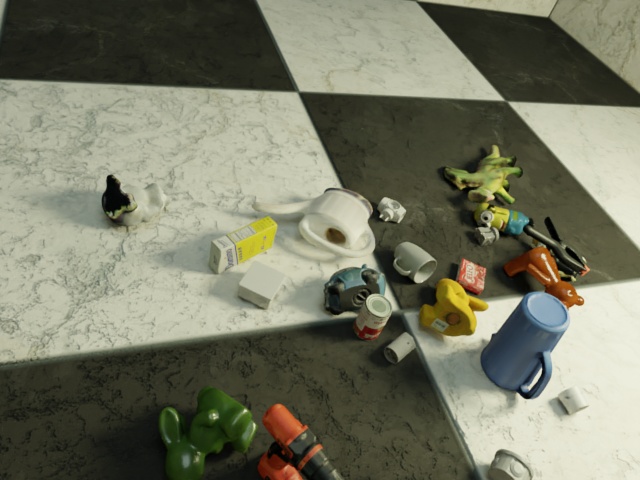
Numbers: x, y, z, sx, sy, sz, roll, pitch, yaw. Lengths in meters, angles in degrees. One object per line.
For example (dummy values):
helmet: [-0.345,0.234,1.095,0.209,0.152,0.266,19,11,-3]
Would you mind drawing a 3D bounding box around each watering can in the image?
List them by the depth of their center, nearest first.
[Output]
watering can: [0.004,-0.072,1.432,0.349,0.101,0.229,27,44,8]

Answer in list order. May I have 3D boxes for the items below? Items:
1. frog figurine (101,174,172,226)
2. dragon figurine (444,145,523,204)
frog figurine: [-0.470,-0.096,1.321,0.138,0.122,0.159,27,8,20]
dragon figurine: [0.553,-0.238,1.793,0.243,0.119,0.420,6,35,-3]
